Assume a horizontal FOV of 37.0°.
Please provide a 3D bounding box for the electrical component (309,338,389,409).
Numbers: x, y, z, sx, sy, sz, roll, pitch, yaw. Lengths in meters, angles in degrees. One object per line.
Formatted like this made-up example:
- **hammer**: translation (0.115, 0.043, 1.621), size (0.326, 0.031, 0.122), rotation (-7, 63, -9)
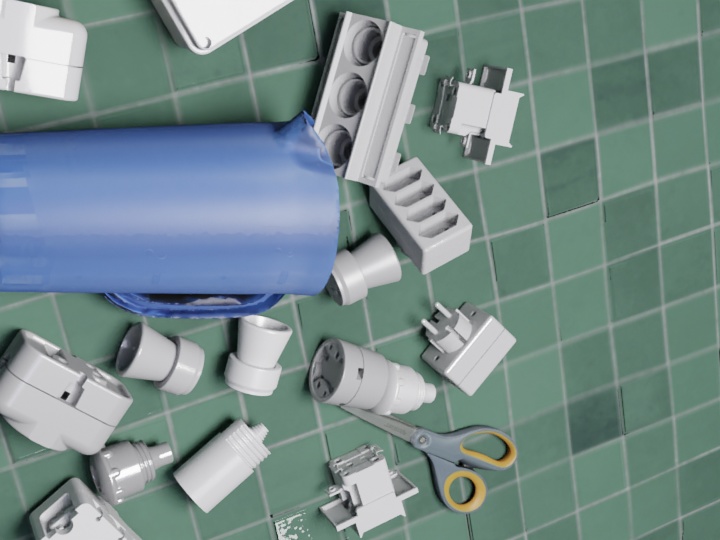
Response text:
- **electrical component**: translation (-0.009, 0.089, 0.908), size (0.047, 0.055, 0.055), rotation (17, 97, -31)

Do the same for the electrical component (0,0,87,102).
- **electrical component**: translation (-0.238, -0.154, 0.733), size (0.095, 0.054, 0.059), rotation (6, 102, -26)

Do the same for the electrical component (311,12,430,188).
- **electrical component**: translation (0.007, -0.132, 0.843), size (0.063, 0.079, 0.121), rotation (5, 104, -55)

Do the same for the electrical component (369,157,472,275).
- **electrical component**: translation (0.049, -0.035, 0.893), size (0.047, 0.083, 0.075), rotation (-28, 152, -15)

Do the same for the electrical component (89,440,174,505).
- **electrical component**: translation (-0.180, 0.155, 0.853), size (0.062, 0.048, 0.048), rotation (-18, 111, -26)

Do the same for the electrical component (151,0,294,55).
- **electrical component**: translation (-0.096, -0.216, 0.780), size (0.113, 0.057, 0.078), rotation (-35, 116, -12)

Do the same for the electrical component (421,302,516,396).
- **electrical component**: translation (0.084, 0.058, 0.945), size (0.077, 0.047, 0.065), rotation (43, 85, -28)

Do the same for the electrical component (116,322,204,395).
- **electrical component**: translation (-0.156, 0.070, 0.839), size (0.055, 0.045, 0.045), rotation (24, 93, -29)

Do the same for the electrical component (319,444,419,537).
- **electrical component**: translation (0.004, 0.192, 0.949), size (0.081, 0.042, 0.063), rotation (-22, 111, -18)

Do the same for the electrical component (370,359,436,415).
- **electrical component**: translation (0.038, 0.105, 0.939), size (0.062, 0.048, 0.048), rotation (12, 99, -35)

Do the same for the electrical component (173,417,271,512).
- **electrical component**: translation (-0.109, 0.156, 0.886), size (0.081, 0.043, 0.043), rotation (-41, 117, -9)

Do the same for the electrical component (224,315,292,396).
- **electrical component**: translation (-0.083, 0.069, 0.872), size (0.045, 0.045, 0.055), rotation (11, 100, -27)

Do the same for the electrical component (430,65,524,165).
- **electrical component**: translation (0.096, -0.133, 0.901), size (0.064, 0.042, 0.081), rotation (8, 100, -23)

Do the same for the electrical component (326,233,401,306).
- **electrical component**: translation (0.000, 0.000, 0.892), size (0.055, 0.045, 0.045), rotation (-26, 114, -16)

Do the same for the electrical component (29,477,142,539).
- **electrical component**: translation (-0.211, 0.214, 0.847), size (0.050, 0.056, 0.089), rotation (-41, 117, -9)

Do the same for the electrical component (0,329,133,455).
- **electrical component**: translation (-0.229, 0.095, 0.808), size (0.095, 0.054, 0.059), rotation (35, 89, -28)
